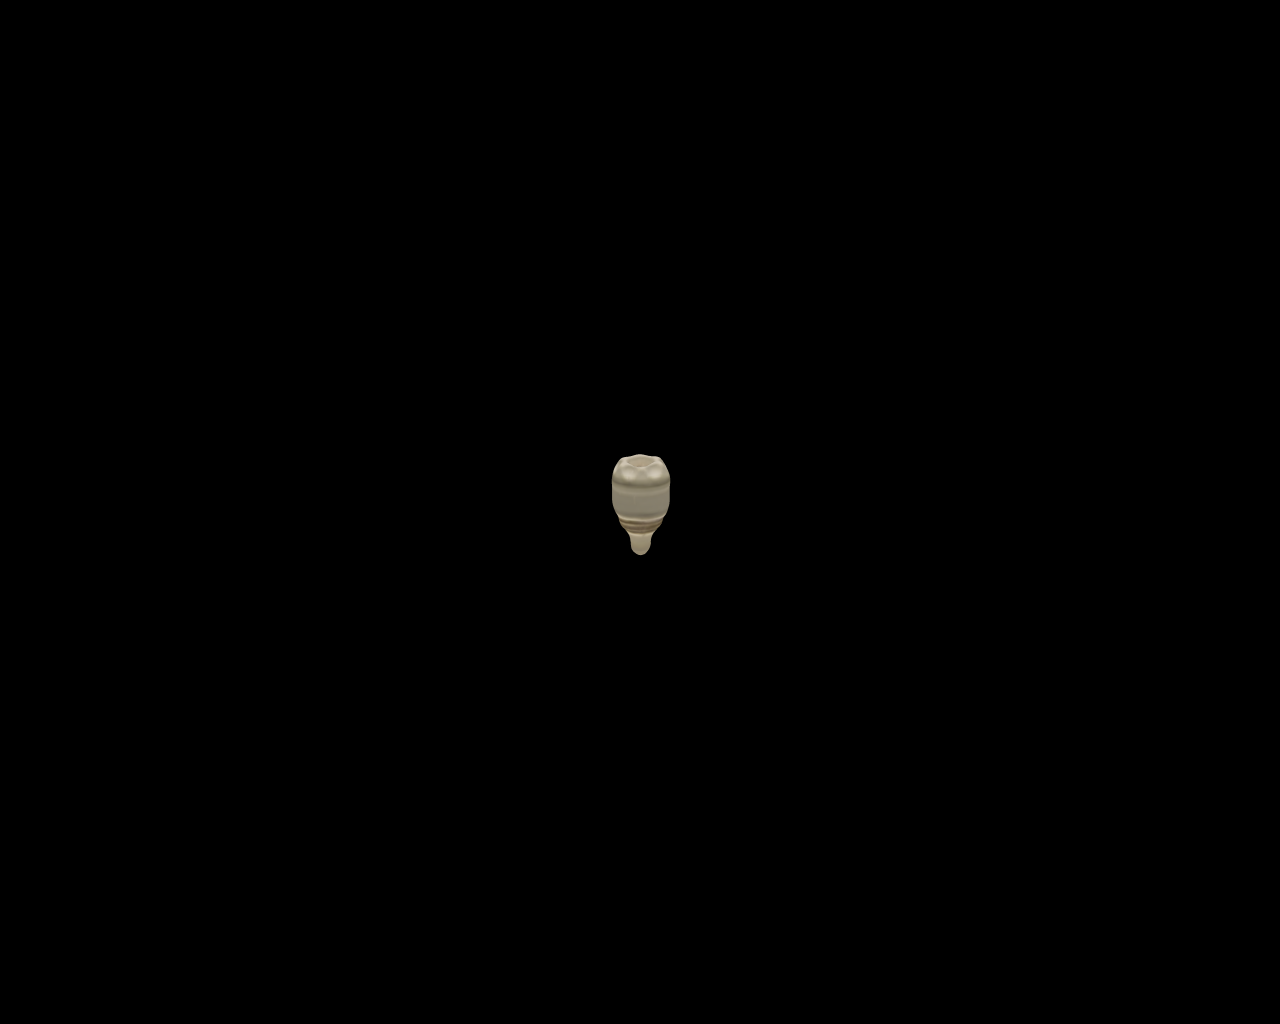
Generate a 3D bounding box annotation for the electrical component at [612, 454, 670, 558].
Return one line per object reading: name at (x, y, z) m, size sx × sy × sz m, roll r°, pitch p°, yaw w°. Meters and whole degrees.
electrical component at (0.001, -0.003, 0.650) m, size 0.035 × 0.061 × 0.035 m, roll 0°, pitch 19°, yaw 0°
